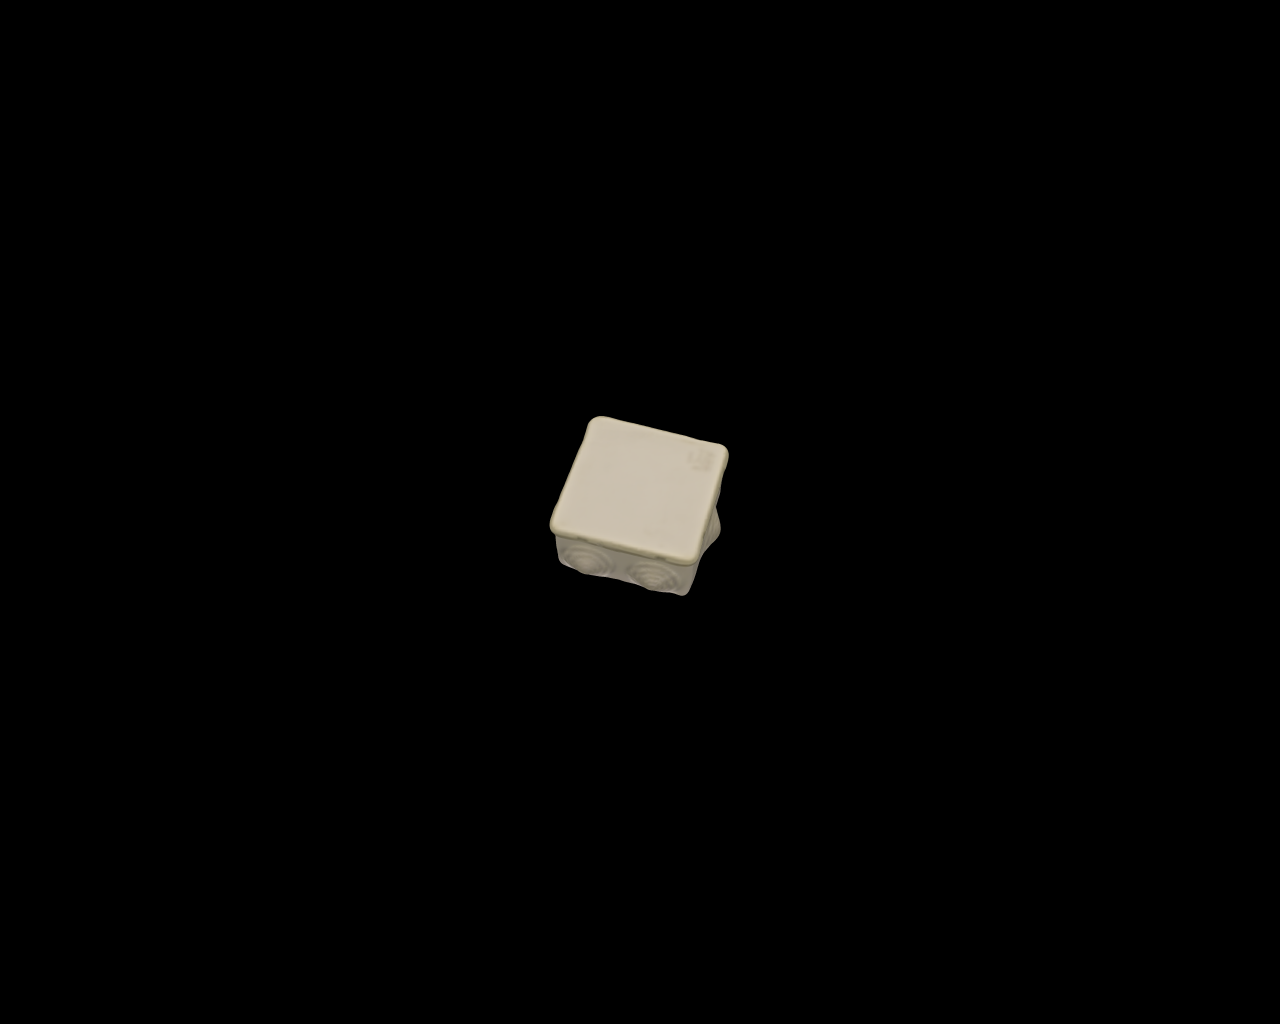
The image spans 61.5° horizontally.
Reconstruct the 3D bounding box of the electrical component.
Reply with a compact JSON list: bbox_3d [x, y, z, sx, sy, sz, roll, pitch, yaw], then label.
[{"bbox_3d":[0.001,-0.003,0.650,0.100,0.100,0.048,14,-32,9],"label":"electrical component"}]
